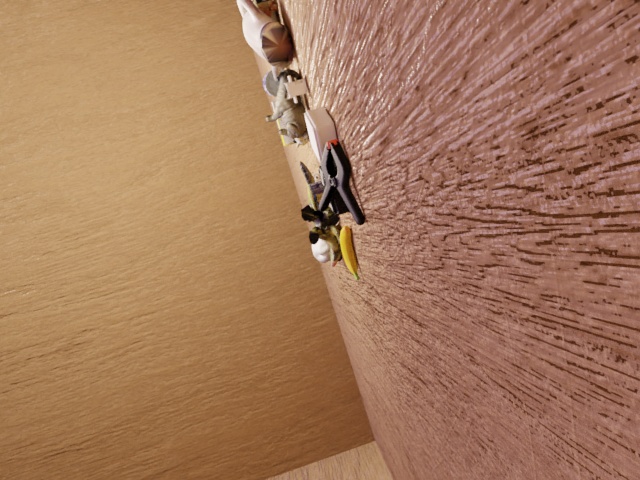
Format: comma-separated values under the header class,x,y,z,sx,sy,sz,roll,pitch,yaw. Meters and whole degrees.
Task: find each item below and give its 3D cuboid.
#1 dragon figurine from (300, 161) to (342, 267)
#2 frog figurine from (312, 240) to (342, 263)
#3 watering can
class,x,y,z,sx,sy,sz,roll,pitch,yaw
dragon figurine,0.006,-0.093,1.849,0.244,0.122,0.408,-81,-24,-81
frog figurine,0.013,0.006,2.016,0.141,0.122,0.156,-85,-26,-45
watering can,-0.154,-0.607,1.624,0.228,0.104,0.341,51,176,40
